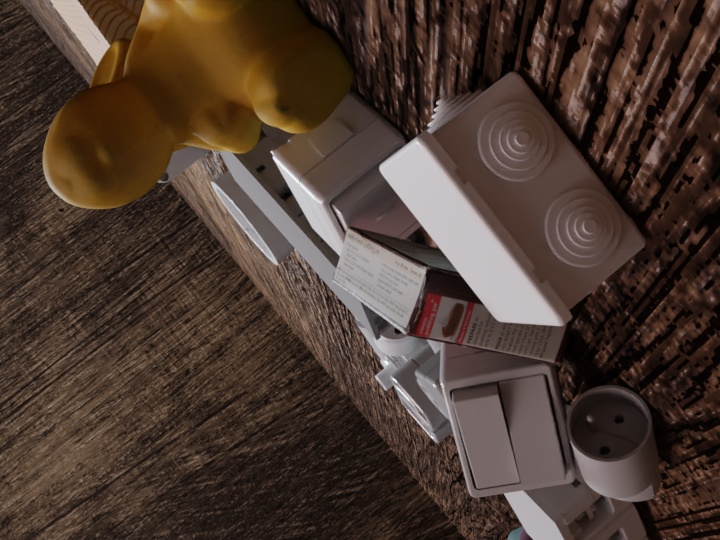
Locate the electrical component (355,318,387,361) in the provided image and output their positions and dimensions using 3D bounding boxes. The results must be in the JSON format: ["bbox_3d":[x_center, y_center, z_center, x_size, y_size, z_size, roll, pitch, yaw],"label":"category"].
[{"bbox_3d":[0.018,0.045,1.026,0.043,0.043,0.081,41,167,53],"label":"electrical component"}]

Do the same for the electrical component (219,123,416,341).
[{"bbox_3d":[-0.030,-0.049,0.804,0.186,0.060,0.105,48,172,22],"label":"electrical component"}]

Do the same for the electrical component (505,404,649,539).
[{"bbox_3d":[0.147,0.159,0.744,0.089,0.062,0.150,44,169,44],"label":"electrical component"}]

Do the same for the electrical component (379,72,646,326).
[{"bbox_3d":[0.059,-0.027,0.436,0.099,0.048,0.100,52,172,-4],"label":"electrical component"}]

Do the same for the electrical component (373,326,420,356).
[{"bbox_3d":[0.032,0.050,0.963,0.045,0.045,0.055,49,171,16],"label":"electrical component"}]

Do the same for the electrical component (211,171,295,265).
[{"bbox_3d":[-0.094,-0.065,1.096,0.108,0.060,0.108,49,172,10],"label":"electrical component"}]

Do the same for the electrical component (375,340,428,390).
[{"bbox_3d":[0.043,0.086,1.004,0.043,0.062,0.043,50,172,10],"label":"electrical component"}]

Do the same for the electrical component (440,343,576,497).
[{"bbox_3d":[0.085,0.085,0.606,0.061,0.062,0.096,-79,-25,-64],"label":"electrical component"}]

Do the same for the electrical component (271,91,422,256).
[{"bbox_3d":[0.001,-0.045,0.638,0.061,0.062,0.096,46,171,35],"label":"electrical component"}]

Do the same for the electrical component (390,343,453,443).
[{"bbox_3d":[0.070,0.105,0.946,0.053,0.059,0.095,47,171,25],"label":"electrical component"}]

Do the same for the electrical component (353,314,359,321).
[{"bbox_3d":[0.000,0.000,0.895,0.089,0.050,0.056,54,172,-18],"label":"electrical component"}]

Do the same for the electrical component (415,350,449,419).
[{"bbox_3d":[0.084,0.068,0.676,0.047,0.066,0.077,53,171,-16],"label":"electrical component"}]

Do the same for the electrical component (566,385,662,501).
[{"bbox_3d":[0.140,0.100,0.585,0.043,0.043,0.081,45,170,37],"label":"electrical component"}]

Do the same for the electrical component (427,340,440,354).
[{"bbox_3d":[0.070,0.048,0.755,0.040,0.040,0.078,43,169,47],"label":"electrical component"}]

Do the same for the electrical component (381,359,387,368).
[{"bbox_3d":[0.039,0.082,1.083,0.062,0.048,0.048,56,175,23],"label":"electrical component"}]

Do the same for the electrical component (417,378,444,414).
[{"bbox_3d":[0.077,0.080,0.808,0.045,0.055,0.045,50,172,9],"label":"electrical component"}]

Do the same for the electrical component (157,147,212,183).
[{"bbox_3d":[-0.144,-0.133,0.873,0.078,0.113,0.057,56,174,-32],"label":"electrical component"}]
